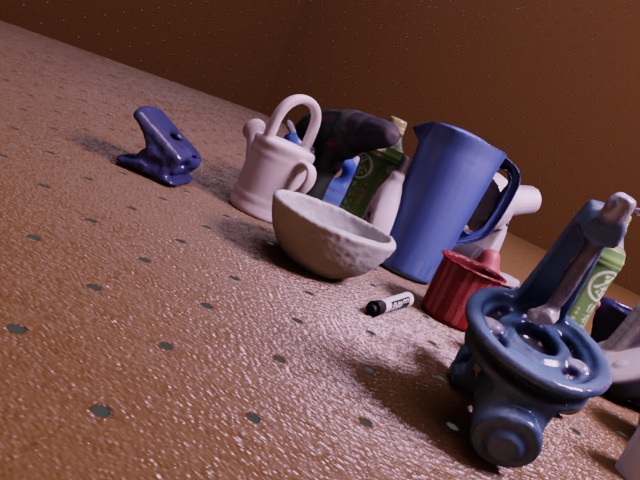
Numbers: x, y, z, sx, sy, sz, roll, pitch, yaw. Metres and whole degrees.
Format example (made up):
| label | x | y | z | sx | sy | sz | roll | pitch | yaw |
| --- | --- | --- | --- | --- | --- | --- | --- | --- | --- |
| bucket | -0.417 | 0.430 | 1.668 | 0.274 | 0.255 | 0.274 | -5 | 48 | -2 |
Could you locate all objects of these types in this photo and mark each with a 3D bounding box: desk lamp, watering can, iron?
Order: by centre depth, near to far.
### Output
| label | x | y | z | sx | sy | sz | roll | pitch | yaw |
| --- | --- | --- | --- | --- | --- | --- | --- | --- | --- |
| watering can | -0.065 | -0.133 | 0.880 | 0.172 | 0.194 | 0.101 | 28 | 13 | 19 |
| iron | 0.008 | -0.132 | 1.137 | 0.259 | 0.141 | 0.118 | 17 | 14 | -29 |
| desk lamp | 0.358 | -0.027 | 1.178 | 0.204 | 0.213 | 0.117 | 14 | 15 | -38 |

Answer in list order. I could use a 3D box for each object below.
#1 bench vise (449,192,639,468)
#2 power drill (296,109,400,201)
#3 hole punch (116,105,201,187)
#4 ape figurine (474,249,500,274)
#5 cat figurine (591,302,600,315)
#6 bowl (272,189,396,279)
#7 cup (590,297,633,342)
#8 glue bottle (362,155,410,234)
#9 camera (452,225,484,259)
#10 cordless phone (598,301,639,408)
| label | x | y | z | sx | sy | sz | roll | pitch | yaw |
| --- | --- | --- | --- | --- | --- | --- | --- | --- | --- |
| bench vise | 0.176 | 0.053 | 0.486 | 0.121 | 0.220 | 0.207 | 22 | 12 | -10 |
| power drill | 0.019 | -0.116 | 0.928 | 0.076 | 0.208 | 0.228 | 14 | 16 | -38 |
| hole punch | -0.225 | -0.138 | 0.840 | 0.101 | 0.091 | 0.108 | 24 | 12 | -1 |
| ape figurine | 0.267 | 0.057 | 0.940 | 0.078 | 0.092 | 0.076 | 23 | 12 | -4 |
| cat figurine | 0.424 | 0.106 | 0.967 | 0.067 | 0.118 | 0.128 | 26 | 12 | 11 |
| bowl | 0.007 | 0.003 | 0.722 | 0.167 | 0.075 | 0.167 | 23 | 12 | -5 |
| cup | 0.475 | 0.154 | 0.917 | 0.091 | 0.095 | 0.118 | 28 | 13 | 17 |
| glue bottle | 0.098 | -0.052 | 0.891 | 0.037 | 0.173 | 0.078 | 21 | 13 | -15 |
| camera | 0.238 | 0.012 | 1.057 | 0.136 | 0.101 | 0.144 | 31 | 14 | 28 |
| cordless phone | 0.439 | 0.124 | 0.760 | 0.094 | 0.185 | 0.148 | 25 | 12 | 5 |
